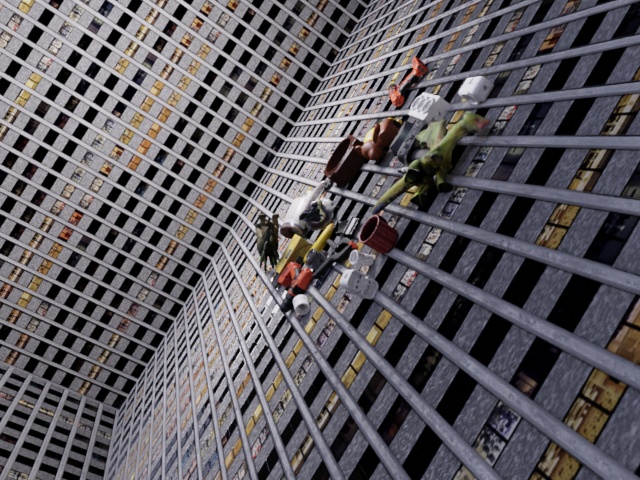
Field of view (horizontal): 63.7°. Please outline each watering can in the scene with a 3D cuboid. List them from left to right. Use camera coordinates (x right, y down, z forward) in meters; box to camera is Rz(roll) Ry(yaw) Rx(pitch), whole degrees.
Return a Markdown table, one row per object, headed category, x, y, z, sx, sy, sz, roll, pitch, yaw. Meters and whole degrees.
| category | x | y | z | sx | sy | sz | roll | pitch | yaw |
| --- | --- | --- | --- | --- | --- | --- | --- | --- | --- |
| watering can | -0.074 | -0.122 | 2.199 | 0.228 | 0.103 | 0.343 | -67 | 13 | -22 |

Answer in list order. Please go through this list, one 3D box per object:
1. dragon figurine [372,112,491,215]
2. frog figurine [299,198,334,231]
| category | x | y | z | sx | sy | sz | roll | pitch | yaw |
| --- | --- | --- | --- | --- | --- | --- | --- | --- | --- |
| dragon figurine | 0.300 | -0.233 | 1.465 | 0.405 | 0.121 | 0.248 | -27 | 33 | 46 |
| frog figurine | 0.006 | -0.103 | 2.052 | 0.136 | 0.123 | 0.160 | -63 | -18 | 13 |
